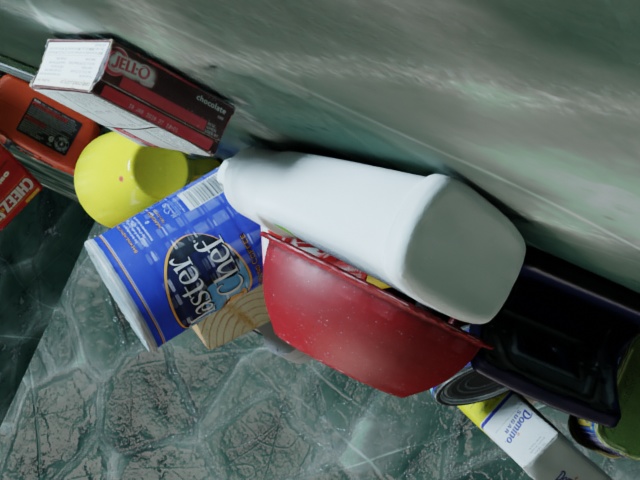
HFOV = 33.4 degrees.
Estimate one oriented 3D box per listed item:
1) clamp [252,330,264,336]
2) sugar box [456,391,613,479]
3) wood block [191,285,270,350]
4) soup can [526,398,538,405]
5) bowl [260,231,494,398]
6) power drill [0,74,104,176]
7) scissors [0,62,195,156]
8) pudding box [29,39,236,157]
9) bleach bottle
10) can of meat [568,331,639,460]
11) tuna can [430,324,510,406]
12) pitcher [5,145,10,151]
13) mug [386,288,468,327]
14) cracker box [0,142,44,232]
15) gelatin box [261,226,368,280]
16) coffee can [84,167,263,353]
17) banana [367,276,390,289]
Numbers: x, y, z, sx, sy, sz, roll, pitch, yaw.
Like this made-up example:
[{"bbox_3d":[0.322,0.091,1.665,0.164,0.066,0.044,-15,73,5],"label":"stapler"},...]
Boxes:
[{"bbox_3d":[-0.059,0.086,1.221,0.210,0.036,0.164,15,-173,29],"label":"clamp"},{"bbox_3d":[0.158,0.150,0.889,0.093,0.048,0.176,41,-176,-33],"label":"sugar box"},{"bbox_3d":[-0.114,0.017,1.055,0.206,0.090,0.091,39,153,63],"label":"wood block"},{"bbox_3d":[0.202,0.136,1.075,0.102,0.068,0.069,-24,-156,-31],"label":"soup can"},{"bbox_3d":[0.024,0.054,0.666,0.162,0.055,0.162,26,179,0],"label":"bowl"},{"bbox_3d":[-0.290,-0.118,1.054,0.184,0.057,0.188,27,176,-15],"label":"power drill"},{"bbox_3d":[-0.188,-0.115,0.837,0.202,0.016,0.096,24,173,1],"label":"scissors"},{"bbox_3d":[-0.118,-0.090,0.663,0.089,0.039,0.114,28,172,-34],"label":"pudding box"},{"bbox_3d":[0.007,-0.020,0.681,0.102,0.068,0.251,32,174,-40],"label":"bleach bottle"},{"bbox_3d":[0.243,0.121,0.835,0.057,0.102,0.084,25,173,5],"label":"can of meat"},{"bbox_3d":[0.122,0.095,0.819,0.086,0.034,0.086,-13,151,-7],"label":"tuna can"},{"bbox_3d":[-0.453,-0.150,1.140,0.145,0.149,0.242,3,169,28],"label":"pitcher"},{"bbox_3d":[0.094,0.061,0.874,0.117,0.093,0.081,-34,142,31],"label":"mug"},{"bbox_3d":[-0.368,-0.112,0.959,0.164,0.072,0.213,35,167,28],"label":"cracker box"},{"bbox_3d":[-0.005,0.001,0.784,0.073,0.030,0.089,5,-146,-9],"label":"gelatin box"},{"bbox_3d":[-0.103,0.011,0.860,0.103,0.140,0.103,54,166,20],"label":"coffee can"},{"bbox_3d":[0.068,0.018,0.771,0.037,0.069,0.198,45,161,-9],"label":"banana"}]
